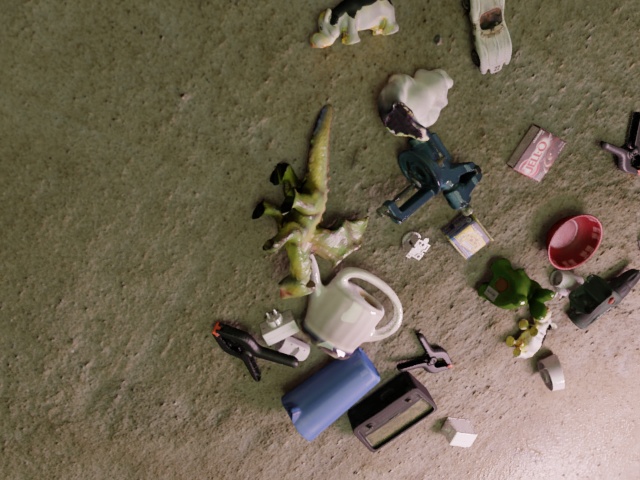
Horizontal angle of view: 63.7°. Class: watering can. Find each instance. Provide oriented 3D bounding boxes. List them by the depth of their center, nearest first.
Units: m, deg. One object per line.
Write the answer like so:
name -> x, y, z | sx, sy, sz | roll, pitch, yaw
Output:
watering can -> 0.030, 0.149, 1.219 | 0.345, 0.105, 0.223 | 33, 101, -15

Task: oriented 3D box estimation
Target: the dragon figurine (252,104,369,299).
dragon figurine -> 0.003, -0.055, 1.103 | 0.240, 0.123, 0.410 | 28, 92, -35

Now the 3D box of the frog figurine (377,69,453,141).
frog figurine -> 0.194, -0.293, 1.056 | 0.136, 0.122, 0.162 | 36, 66, -19
